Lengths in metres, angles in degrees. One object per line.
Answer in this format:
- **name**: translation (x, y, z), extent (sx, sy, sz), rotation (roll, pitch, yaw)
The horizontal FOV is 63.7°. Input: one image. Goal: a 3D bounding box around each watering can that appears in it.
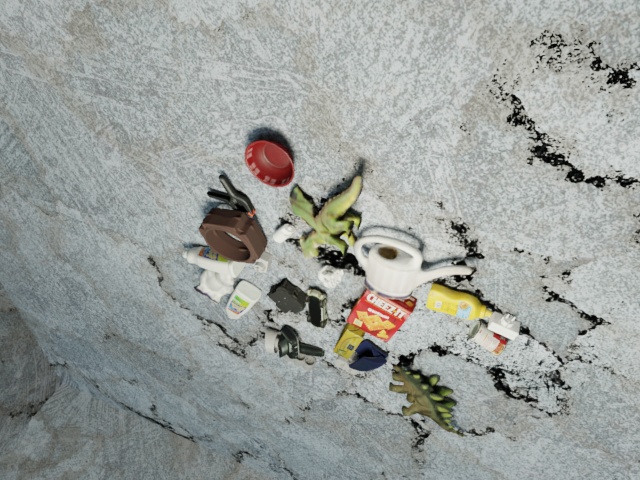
- **watering can**: translation (0.259, 0.096, 1.538), extent (0.349, 0.219, 0.106), rotation (19, 47, 14)

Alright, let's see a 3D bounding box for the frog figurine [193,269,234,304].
- **frog figurine**: translation (-0.387, 0.149, 1.985), extent (0.138, 0.158, 0.123), rotation (40, 10, 13)

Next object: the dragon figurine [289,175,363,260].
- **dragon figurine**: translation (0.005, -0.077, 1.535), extent (0.244, 0.400, 0.124), rotation (26, 47, 18)
